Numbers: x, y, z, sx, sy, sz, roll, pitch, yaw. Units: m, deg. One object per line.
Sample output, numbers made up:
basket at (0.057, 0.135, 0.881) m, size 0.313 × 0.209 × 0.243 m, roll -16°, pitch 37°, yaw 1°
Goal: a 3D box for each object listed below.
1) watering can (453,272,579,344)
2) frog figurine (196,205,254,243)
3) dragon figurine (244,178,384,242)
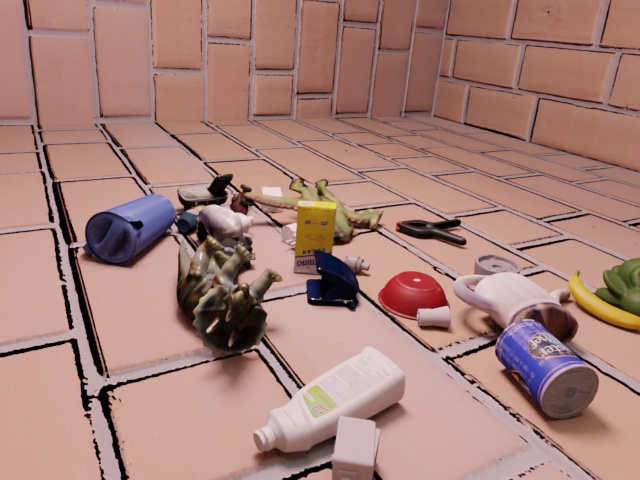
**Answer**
watering can at (0.453, 0.139, 1.089) m, size 0.347 × 0.102 × 0.228 m, roll 7°, pitch 21°, yaw -19°
frog figurine at (-0.244, -0.047, 1.375) m, size 0.161 × 0.121 × 0.137 m, roll -26°, pitch 16°, yaw -33°
dragon figurine at (0.005, -0.076, 1.502) m, size 0.411 × 0.120 × 0.247 m, roll -5°, pitch 32°, yaw -31°
